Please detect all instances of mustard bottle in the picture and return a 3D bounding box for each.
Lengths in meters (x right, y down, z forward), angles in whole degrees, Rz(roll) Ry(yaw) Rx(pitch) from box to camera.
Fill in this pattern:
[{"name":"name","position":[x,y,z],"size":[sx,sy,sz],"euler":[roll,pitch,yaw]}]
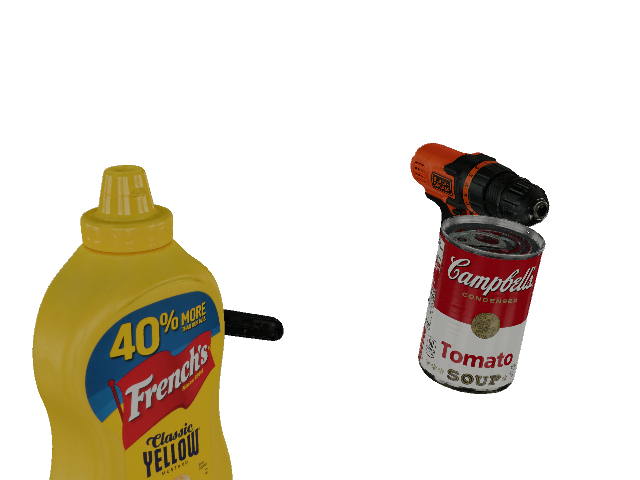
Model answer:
[{"name":"mustard bottle","position":[-0.086,0.060,0.496],"size":[0.058,0.192,0.096],"euler":[14,22,41]}]

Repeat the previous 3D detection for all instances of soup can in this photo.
[{"name":"soup can","position":[0.105,0.042,0.711],"size":[0.068,0.102,0.068],"euler":[7,22,-3]}]

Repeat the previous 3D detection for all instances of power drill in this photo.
[{"name":"power drill","position":[0.160,0.007,1.052],"size":[0.057,0.188,0.185],"euler":[-16,26,-24]}]

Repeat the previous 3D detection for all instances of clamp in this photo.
[{"name":"clamp","position":[-0.167,0.084,1.125],"size":[0.210,0.036,0.164],"euler":[18,20,28]}]
